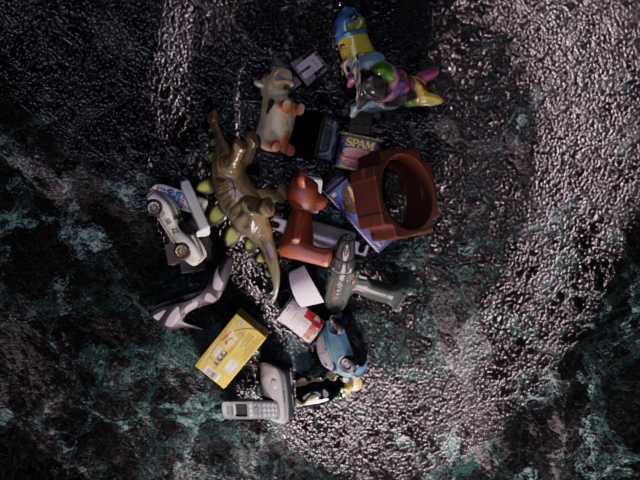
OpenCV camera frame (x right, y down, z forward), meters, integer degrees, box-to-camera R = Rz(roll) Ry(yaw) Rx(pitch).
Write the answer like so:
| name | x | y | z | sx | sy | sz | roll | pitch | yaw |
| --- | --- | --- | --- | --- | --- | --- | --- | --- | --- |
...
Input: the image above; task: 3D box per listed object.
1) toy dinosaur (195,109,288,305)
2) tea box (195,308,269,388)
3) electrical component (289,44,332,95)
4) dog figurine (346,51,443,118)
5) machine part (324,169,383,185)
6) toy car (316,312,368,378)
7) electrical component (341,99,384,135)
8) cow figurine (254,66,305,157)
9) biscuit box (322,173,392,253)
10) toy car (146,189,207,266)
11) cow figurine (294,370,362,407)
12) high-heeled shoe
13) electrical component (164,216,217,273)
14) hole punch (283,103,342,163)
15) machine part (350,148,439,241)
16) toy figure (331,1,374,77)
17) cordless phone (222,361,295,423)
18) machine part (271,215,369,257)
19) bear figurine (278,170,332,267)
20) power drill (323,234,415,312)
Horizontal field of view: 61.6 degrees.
| name | x | y | z | sx | sy | sz | roll | pitch | yaw |
| --- | --- | --- | --- | --- | --- | --- | --- | --- | --- |
| toy dinosaur | -0.170 | -0.077 | 1.246 | 0.199 | 0.105 | 0.471 | -23 | 90 | 39 |
| tea box | -0.216 | 0.265 | 1.326 | 0.098 | 0.068 | 0.169 | 41 | 94 | -3 |
| electrical component | -0.039 | -0.396 | 1.270 | 0.119 | 0.048 | 0.075 | -34 | 93 | 3 |
| dog figurine | 0.173 | -0.344 | 1.188 | 0.219 | 0.191 | 0.108 | -7 | 80 | -10 |
| machine part | 0.075 | -0.126 | 1.297 | 0.139 | 0.039 | 0.084 | 19 | 101 | -2 |
| toy car | 0.043 | 0.262 | 1.304 | 0.103 | 0.109 | 0.161 | -25 | 86 | 23 |
| electrical component | 0.101 | -0.294 | 1.279 | 0.102 | 0.045 | 0.078 | 1 | 124 | 4 |
| cow figurine | -0.103 | -0.302 | 1.245 | 0.127 | 0.085 | 0.194 | 21 | 104 | 40 |
| biscuit box | 0.093 | -0.062 | 1.259 | 0.063 | 0.059 | 0.202 | -42 | 114 | 4 |
| toy car | -0.333 | -0.031 | 1.242 | 0.056 | 0.073 | 0.201 | -31 | 93 | 7 |
| cow figurine | 0.021 | 0.364 | 1.315 | 0.167 | 0.098 | 0.068 | -15 | 88 | 3 |
| high-heeled shoe | -0.312 | 0.119 | 1.302 | 0.145 | 0.086 | 0.248 | 25 | 105 | -7 |
| electrical component | -0.316 | 0.012 | 1.311 | 0.115 | 0.058 | 0.134 | -10 | 94 | 4 |
| hole punch | -0.018 | -0.244 | 1.271 | 0.116 | 0.092 | 0.142 | 18 | 102 | 37 |
| machine part | 0.170 | -0.102 | 1.221 | 0.201 | 0.087 | 0.201 | -10 | 90 | -41 |
| toy figure | 0.081 | -0.458 | 1.245 | 0.089 | 0.082 | 0.180 | -12 | 92 | 5 |
| cordless phone | -0.156 | 0.375 | 1.330 | 0.184 | 0.089 | 0.146 | -4 | 96 | 6 |
| machine part | -0.003 | -0.004 | 1.291 | 0.243 | 0.079 | 0.079 | 17 | 96 | -1 |
| bear figurine | -0.022 | -0.048 | 1.198 | 0.132 | 0.120 | 0.195 | 15 | 84 | -4 |
| power drill | 0.113 | 0.091 | 1.255 | 0.207 | 0.086 | 0.231 | 9 | 131 | -14 |
